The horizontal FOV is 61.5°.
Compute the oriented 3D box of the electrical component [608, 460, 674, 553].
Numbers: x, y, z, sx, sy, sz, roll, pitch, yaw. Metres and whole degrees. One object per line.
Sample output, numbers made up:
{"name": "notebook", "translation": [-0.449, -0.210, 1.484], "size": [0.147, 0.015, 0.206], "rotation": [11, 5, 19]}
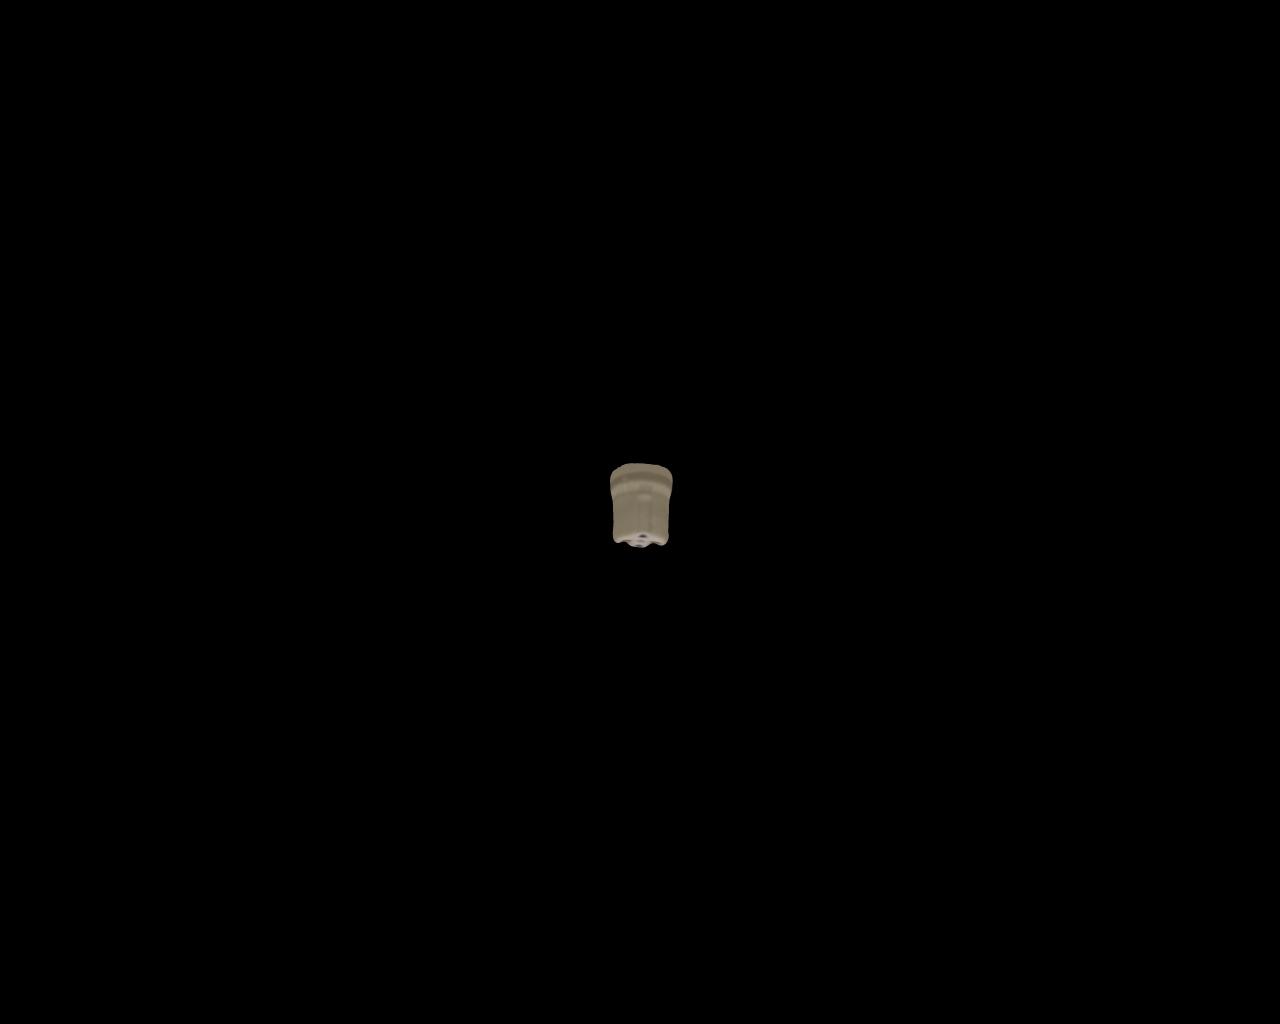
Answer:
{"name": "electrical component", "translation": [0.001, -0.003, 0.650], "size": [0.040, 0.046, 0.040], "rotation": [0, -23, 0]}
